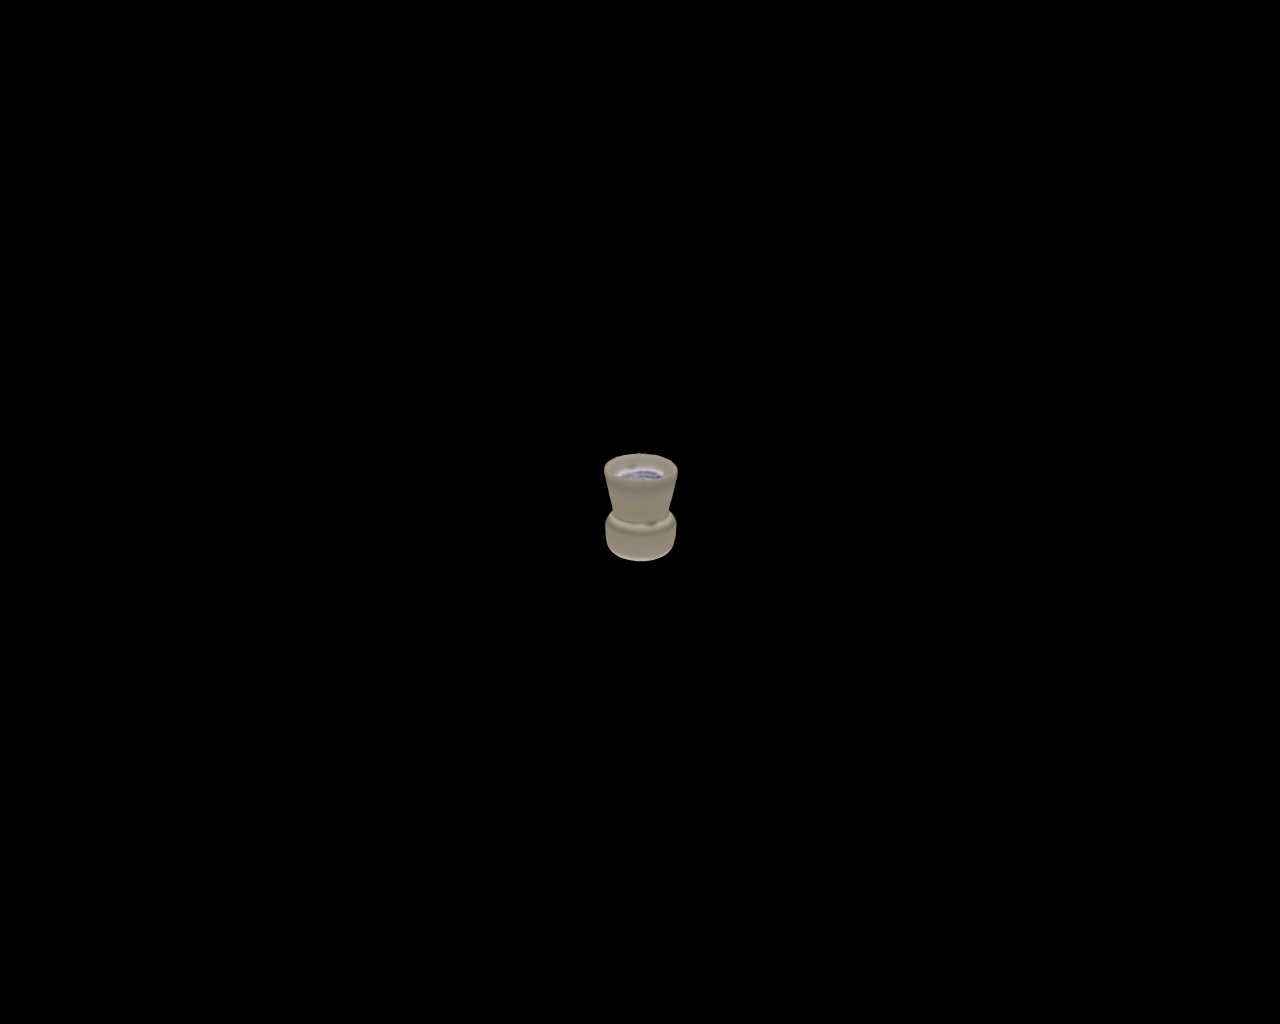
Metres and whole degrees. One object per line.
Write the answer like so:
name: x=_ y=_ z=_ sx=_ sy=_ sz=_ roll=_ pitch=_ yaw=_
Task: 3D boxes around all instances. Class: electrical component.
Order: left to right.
electrical component: x=0.001 y=-0.003 z=0.650 sx=0.045 sy=0.055 sz=0.045 roll=0 pitch=25 yaw=0
